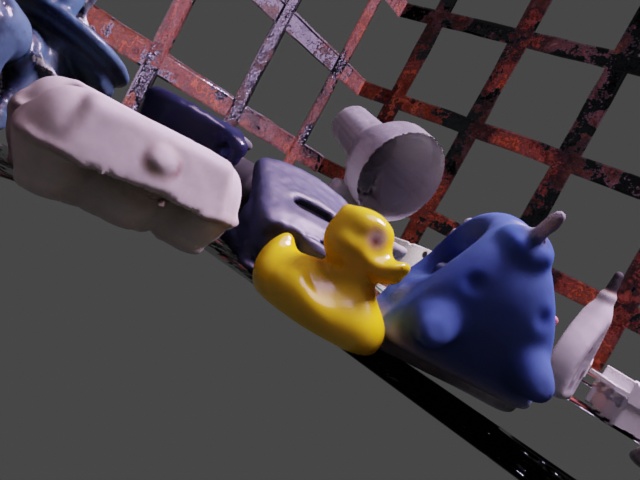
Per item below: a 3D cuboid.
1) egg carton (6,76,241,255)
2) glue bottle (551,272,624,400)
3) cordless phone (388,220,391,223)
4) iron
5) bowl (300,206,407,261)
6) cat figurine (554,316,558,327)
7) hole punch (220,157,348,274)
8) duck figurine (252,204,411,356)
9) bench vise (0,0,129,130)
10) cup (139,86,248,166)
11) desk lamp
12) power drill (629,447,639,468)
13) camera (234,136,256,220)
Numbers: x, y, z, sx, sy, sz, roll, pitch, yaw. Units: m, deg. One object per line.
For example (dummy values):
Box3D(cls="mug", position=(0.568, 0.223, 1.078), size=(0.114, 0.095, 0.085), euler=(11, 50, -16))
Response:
Box3D(cls="egg carton", position=(-0.127, -0.049, 0.379), size=(0.151, 0.069, 0.107), euler=(26, 5, -38))
Box3D(cls="glue bottle", position=(0.333, 0.117, 0.716), size=(0.037, 0.173, 0.078), euler=(31, 5, 38))
Box3D(cls="cordless phone", position=(0.068, -0.052, 0.954), size=(0.148, 0.185, 0.093), euler=(26, 4, -33))
Box3D(cls="iron", position=(0.115, 0.034, 0.475), size=(0.119, 0.141, 0.258), euler=(28, 4, -5))
Box3D(cls="bowl", position=(0.006, 0.002, 0.618), size=(0.167, 0.075, 0.167), euler=(28, 4, -2))
Box3D(cls="cat figurine", position=(0.337, 0.134, 0.942), size=(0.067, 0.118, 0.128), euler=(29, 4, 4))
Box3D(cls="hole punch", position=(-0.014, -0.007, 0.474), size=(0.109, 0.091, 0.100), euler=(27, 4, -28))
Box3D(cls="duck figurine", position=(0.011, 0.016, 0.385), size=(0.104, 0.086, 0.078), euler=(30, 4, 25))
Box3D(cls="bench vise", position=(-0.214, -0.189, 0.481), size=(0.122, 0.220, 0.207), euler=(28, 4, -13))
Box3D(cls="cup", position=(-0.115, -0.065, 0.487), size=(0.117, 0.095, 0.092), euler=(31, 5, 37))
Box3D(cls="desk lamp", position=(0.038, -0.069, 0.750), size=(0.118, 0.213, 0.202), euler=(26, 5, -37))
Box3D(cls="power drill", position=(0.373, 0.133, 0.508), size=(0.228, 0.208, 0.076), euler=(31, 5, 36))
Box3D(cls="camera", position=(-0.122, -0.088, 0.694), size=(0.136, 0.101, 0.143), euler=(30, 4, 18))
